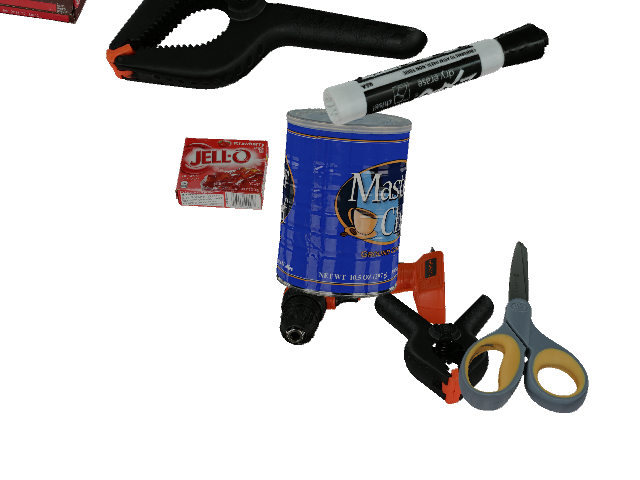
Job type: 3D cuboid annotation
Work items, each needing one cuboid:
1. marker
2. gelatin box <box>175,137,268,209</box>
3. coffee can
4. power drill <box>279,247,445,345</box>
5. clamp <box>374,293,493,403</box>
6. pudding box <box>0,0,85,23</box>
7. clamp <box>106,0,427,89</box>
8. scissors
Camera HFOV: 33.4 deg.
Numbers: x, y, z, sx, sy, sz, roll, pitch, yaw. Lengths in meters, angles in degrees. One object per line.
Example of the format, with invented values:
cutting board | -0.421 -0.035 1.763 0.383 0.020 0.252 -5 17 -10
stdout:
marker | 0.060 -0.084 0.530 0.121 0.020 0.020 -20 5 -15
gelatin box | -0.101 -0.070 1.105 0.089 0.073 0.030 3 -37 2
coffee can | 0.019 -0.033 0.886 0.103 0.140 0.103 4 13 -1
power drill | 0.050 0.062 1.231 0.188 0.057 0.184 0 28 8
clamp | 0.127 0.096 1.029 0.120 0.039 0.171 -7 31 -7
pudding box | -0.236 -0.225 0.886 0.090 0.039 0.113 8 36 -5
clamp | -0.042 -0.154 0.729 0.210 0.165 0.036 -30 -19 -4
scissors | 0.161 0.063 0.781 0.096 0.016 0.201 17 36 20
